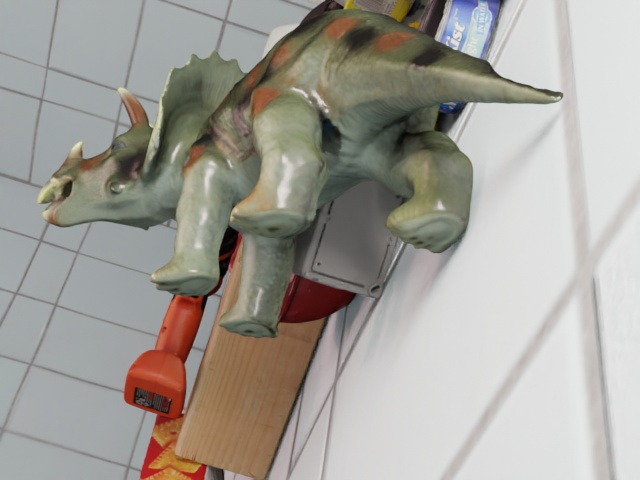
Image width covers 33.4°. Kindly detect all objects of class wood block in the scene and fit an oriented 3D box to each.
[{"bbox_3d":[-0.059,0.105,0.983,0.090,0.090,0.206,-86,15,-66],"label":"wood block"}]

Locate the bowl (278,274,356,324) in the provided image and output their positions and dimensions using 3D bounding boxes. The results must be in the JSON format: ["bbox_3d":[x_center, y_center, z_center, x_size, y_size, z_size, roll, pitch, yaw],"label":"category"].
[{"bbox_3d":[0.009,0.000,0.835,0.162,0.055,0.162,-163,91,-84],"label":"bowl"}]

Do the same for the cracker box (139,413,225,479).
[{"bbox_3d":[-0.133,0.288,1.005,0.213,0.072,0.164,-86,-6,-67],"label":"cracker box"}]

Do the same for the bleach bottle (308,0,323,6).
[{"bbox_3d":[0.065,-0.333,1.030,0.251,0.068,0.102,-35,43,47],"label":"bleach bottle"}]

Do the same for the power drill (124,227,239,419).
[{"bbox_3d":[-0.122,0.058,0.986,0.185,0.057,0.187,110,179,-61],"label":"power drill"}]

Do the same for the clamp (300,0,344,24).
[{"bbox_3d":[0.026,-0.218,1.000,0.172,0.039,0.120,-34,36,27],"label":"clamp"}]

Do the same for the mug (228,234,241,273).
[{"bbox_3d":[-0.055,0.005,1.313,0.117,0.093,0.082,-37,-2,-21],"label":"mug"}]

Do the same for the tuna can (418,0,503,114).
[{"bbox_3d":[0.079,-0.120,0.647,0.086,0.033,0.086,-163,91,-84],"label":"tuna can"}]

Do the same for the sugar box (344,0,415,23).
[{"bbox_3d":[0.075,-0.234,0.795,0.176,0.048,0.093,-64,3,-17],"label":"sugar box"}]

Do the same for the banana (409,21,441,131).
[{"bbox_3d":[0.066,-0.108,0.738,0.197,0.037,0.070,-81,-7,-62],"label":"banana"}]
